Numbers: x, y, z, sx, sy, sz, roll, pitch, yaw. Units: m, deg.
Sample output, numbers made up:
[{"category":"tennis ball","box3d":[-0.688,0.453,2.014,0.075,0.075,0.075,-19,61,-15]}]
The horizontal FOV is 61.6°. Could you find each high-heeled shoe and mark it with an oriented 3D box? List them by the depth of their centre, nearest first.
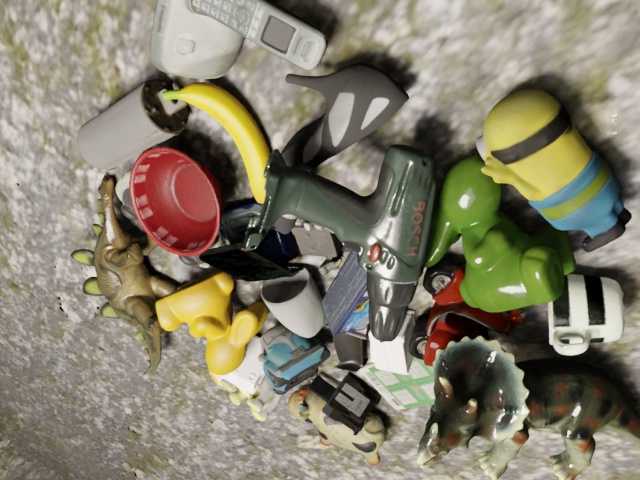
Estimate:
[{"category":"high-heeled shoe","box3d":[0.017,-0.094,0.646,0.145,0.086,0.248,18,130,13]}]

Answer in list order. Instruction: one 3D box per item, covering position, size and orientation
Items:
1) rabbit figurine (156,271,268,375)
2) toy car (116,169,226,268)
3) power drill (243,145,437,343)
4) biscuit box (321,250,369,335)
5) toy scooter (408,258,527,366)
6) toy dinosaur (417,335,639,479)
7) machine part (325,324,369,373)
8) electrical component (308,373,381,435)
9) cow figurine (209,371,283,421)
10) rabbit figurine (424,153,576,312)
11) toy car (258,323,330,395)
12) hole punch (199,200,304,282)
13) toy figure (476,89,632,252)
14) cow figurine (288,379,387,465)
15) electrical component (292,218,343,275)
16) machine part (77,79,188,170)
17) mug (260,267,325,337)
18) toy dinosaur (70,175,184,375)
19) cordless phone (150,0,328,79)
[{"category":"rabbit figurine","box3d":[-0.171,0.144,0.925,0.162,0.122,0.173,-18,93,9]},{"category":"toy car","box3d":[-0.237,-0.033,0.861,0.201,0.056,0.073,40,129,-8]},{"category":"power drill","box3d":[0.023,-0.002,0.594,0.207,0.086,0.231,15,106,-5]},{"category":"biscuit box","box3d":[0.065,0.055,0.744,0.202,0.059,0.063,-62,42,45]},{"category":"toy scooter","box3d":[0.197,0.113,0.728,0.135,0.075,0.183,16,128,15]},{"category":"toy dinosaur","box3d":[0.298,0.212,0.696,0.405,0.131,0.192,-1,128,-11]},{"category":"machine part","box3d":[0.051,0.162,0.877,0.084,0.039,0.138,10,130,16]},{"category":"electrical component","box3d":[0.039,0.278,0.953,0.119,0.075,0.047,37,146,13]},{"category":"cow figurine","box3d":[-0.140,0.270,1.049,0.168,0.098,0.068,23,144,37]},{"category":"rabbit figurine","box3d":[0.190,-0.014,0.619,0.159,0.121,0.170,-21,96,47]},{"category":"toy car","box3d":[-0.055,0.194,0.924,0.103,0.109,0.161,57,161,18]},{"category":"hole punch","box3d":[-0.102,0.005,0.808,0.142,0.092,0.115,-14,145,34]},{"category":"toy figure","box3d":[0.239,-0.073,0.541,0.180,0.082,0.089,42,123,-2]},{"category":"cow figurine","box3d":[0.028,0.334,1.002,0.195,0.085,0.127,17,139,19]},{"category":"electrical component","box3d":[-0.002,-0.001,0.761,0.078,0.045,0.102,6,129,23]},{"category":"machine part","box3d":[-0.266,-0.157,0.755,0.243,0.079,0.079,-15,118,36]},{"category":"mug","box3d":[-0.044,0.103,0.853,0.110,0.081,0.107,5,136,38]},{"category":"toy dinosaur","box3d":[-0.348,0.097,1.005,0.199,0.105,0.470,12,123,30]},{"category":"cordless phone","box3d":[-0.088,-0.222,0.598,0.184,0.089,0.146,30,135,-2]}]
